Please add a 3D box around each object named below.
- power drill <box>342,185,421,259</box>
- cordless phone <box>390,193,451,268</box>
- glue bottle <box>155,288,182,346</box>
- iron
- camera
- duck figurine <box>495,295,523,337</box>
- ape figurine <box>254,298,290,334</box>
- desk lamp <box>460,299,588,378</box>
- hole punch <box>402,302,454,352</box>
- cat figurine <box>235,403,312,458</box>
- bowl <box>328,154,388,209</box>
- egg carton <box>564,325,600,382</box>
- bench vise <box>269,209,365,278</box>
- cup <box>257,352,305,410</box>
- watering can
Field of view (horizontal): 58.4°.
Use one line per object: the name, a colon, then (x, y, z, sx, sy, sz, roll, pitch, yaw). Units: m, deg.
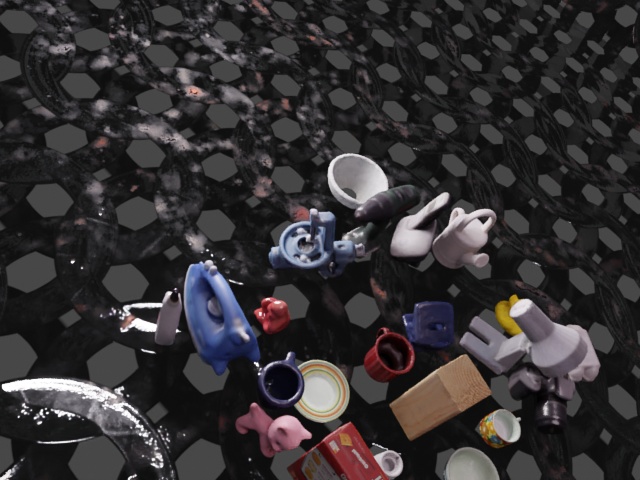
power drill: (0.135, -0.046, 1.367, 0.230, 0.208, 0.075, -30, 73, -35)
cordless phone: (0.256, -0.030, 1.424, 0.094, 0.185, 0.147, 24, 52, -6)
glue bottle: (-0.284, 0.135, 1.087, 0.037, 0.173, 0.078, 7, 55, -18)
iron: (-0.203, 0.128, 1.146, 0.119, 0.141, 0.258, -16, 65, -31)
camera: (0.524, 0.367, 1.326, 0.143, 0.100, 0.137, 21, 52, -9)
duck figurine: (0.501, 0.188, 1.446, 0.078, 0.086, 0.104, -14, 65, -30)
ape figurine: (-0.094, 0.155, 1.208, 0.076, 0.092, 0.078, 17, 53, -12)
desk lamp: (0.469, 0.233, 1.320, 0.203, 0.213, 0.118, 37, 52, 4)
hole punch: (0.261, 0.202, 1.330, 0.109, 0.091, 0.101, 2, 57, -22)
cat figurine: (-0.084, 0.349, 1.065, 0.128, 0.117, 0.067, 39, 52, 5)
bowl: (0.089, -0.140, 1.496, 0.168, 0.074, 0.167, 11, 54, -16)
egg carton: (0.638, 0.287, 1.449, 0.107, 0.069, 0.150, 3, 57, -22)
bench vise: (0.007, -0.005, 1.277, 0.208, 0.219, 0.121, -12, 63, -29)
cup: (-0.082, 0.284, 1.124, 0.092, 0.095, 0.118, 24, 52, -7)
watering can: (0.379, -0.009, 1.457, 0.101, 0.194, 0.172, -20, 68, -32)
